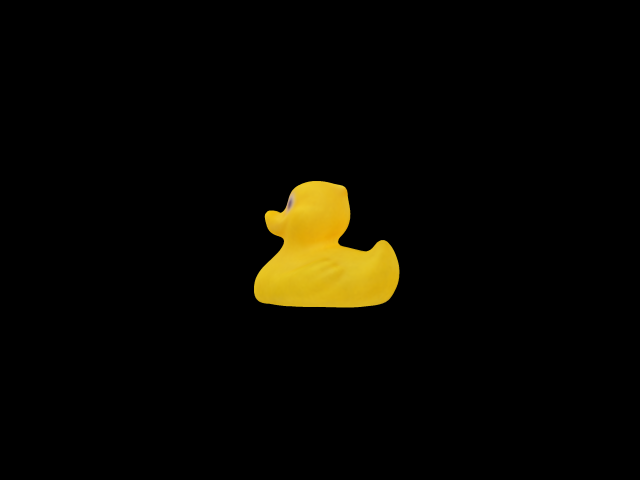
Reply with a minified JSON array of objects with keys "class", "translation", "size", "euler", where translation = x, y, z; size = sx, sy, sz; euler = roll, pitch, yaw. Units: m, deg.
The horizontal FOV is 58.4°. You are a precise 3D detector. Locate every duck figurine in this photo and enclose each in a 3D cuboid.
[{"class":"duck figurine","translation":[0.004,0.001,0.400],"size":[0.104,0.086,0.078],"euler":[0,0,25]}]
